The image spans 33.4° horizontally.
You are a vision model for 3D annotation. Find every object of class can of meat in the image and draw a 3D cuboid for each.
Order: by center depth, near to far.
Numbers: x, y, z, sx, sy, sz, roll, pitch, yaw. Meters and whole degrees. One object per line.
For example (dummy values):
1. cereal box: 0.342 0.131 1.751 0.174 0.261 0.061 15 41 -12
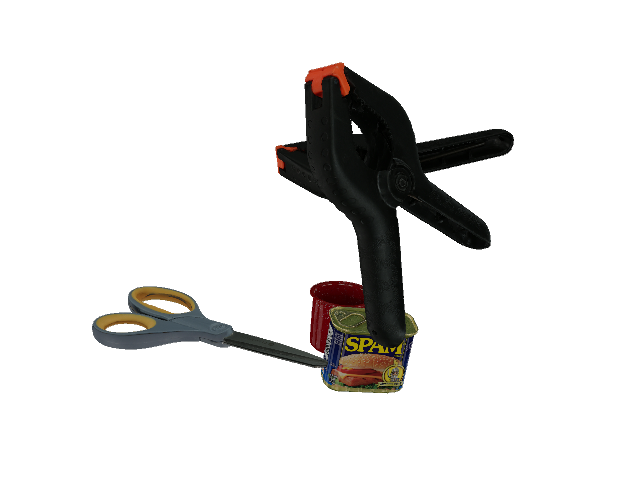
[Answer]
1. can of meat: 0.055 0.129 1.244 0.102 0.084 0.057 5 24 -12

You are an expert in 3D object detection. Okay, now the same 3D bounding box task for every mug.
1. mug: 0.038 0.115 1.505 0.117 0.081 0.093 16 22 29

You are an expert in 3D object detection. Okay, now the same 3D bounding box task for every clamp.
1. clamp: 0.035 -0.023 0.648 0.039 0.171 0.120 -14 32 45
2. clamp: 0.063 -0.067 0.948 0.210 0.036 0.164 11 34 25

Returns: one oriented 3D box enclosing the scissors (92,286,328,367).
1. scissors: -0.096 0.075 0.806 0.096 0.016 0.202 -21 29 -37
